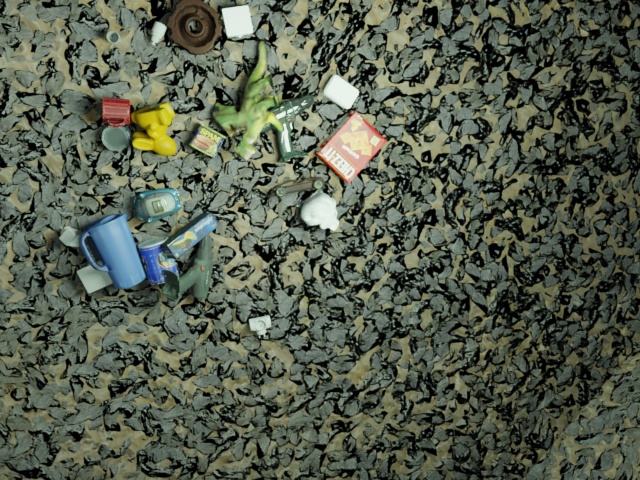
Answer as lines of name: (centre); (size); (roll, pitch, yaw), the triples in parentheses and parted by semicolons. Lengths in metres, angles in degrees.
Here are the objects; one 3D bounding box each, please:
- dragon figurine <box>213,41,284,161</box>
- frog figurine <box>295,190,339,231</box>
dragon figurine: (-0.254, -0.458, 1.736); (0.242, 0.121, 0.415); (-15, 74, 8)
frog figurine: (0.006, -0.094, 1.876); (0.139, 0.121, 0.159); (-39, 96, -23)
